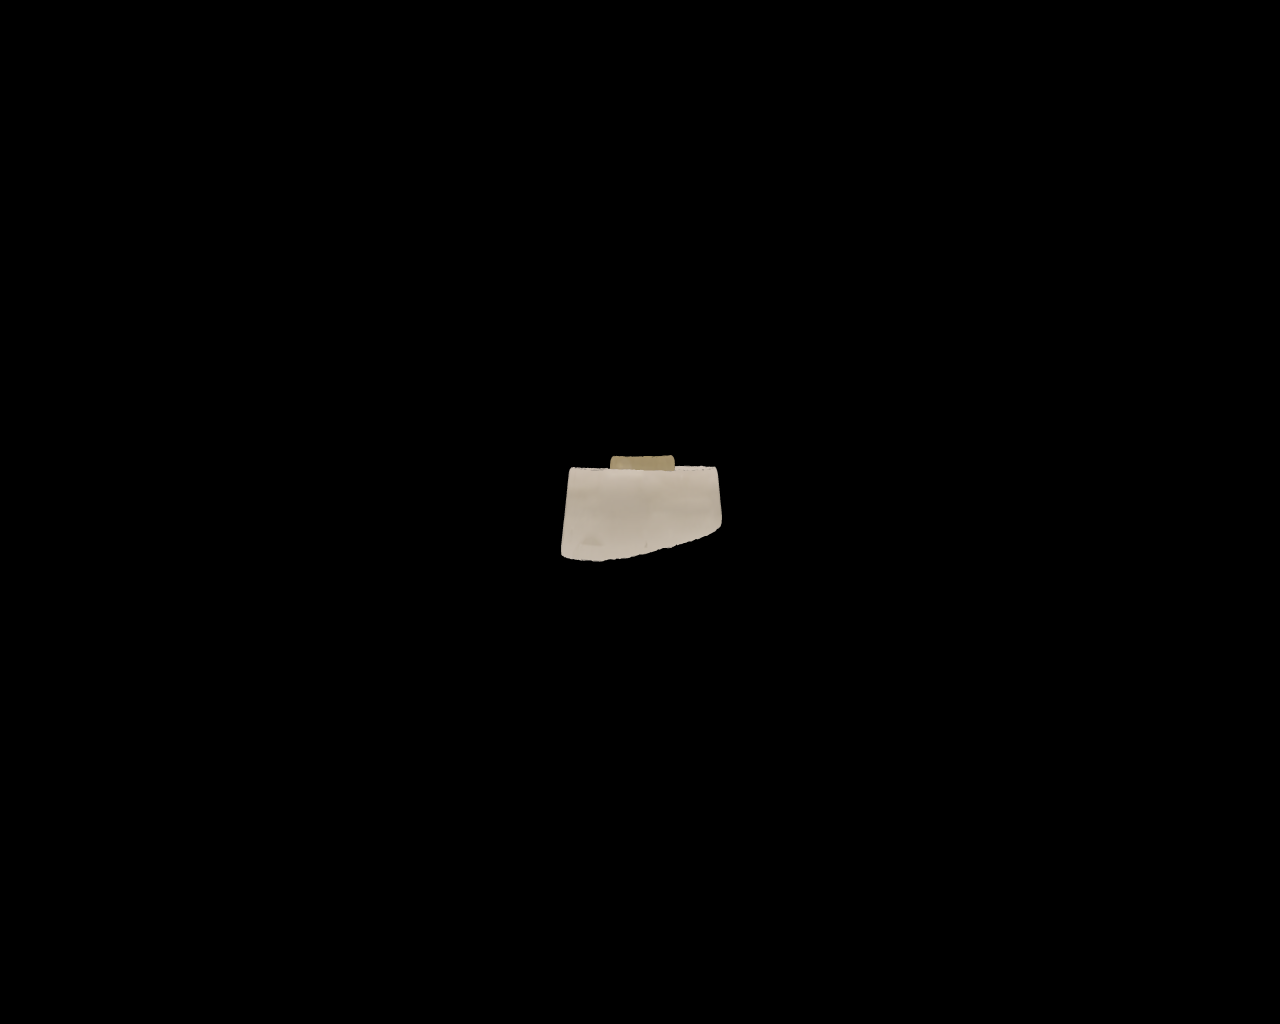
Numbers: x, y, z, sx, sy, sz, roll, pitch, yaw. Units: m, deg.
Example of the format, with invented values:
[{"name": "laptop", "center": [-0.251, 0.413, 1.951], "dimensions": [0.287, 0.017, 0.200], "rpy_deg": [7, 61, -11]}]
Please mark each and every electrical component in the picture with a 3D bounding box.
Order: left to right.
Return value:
[{"name": "electrical component", "center": [0.001, -0.003, 0.650], "dimensions": [0.099, 0.064, 0.099], "rpy_deg": [0, 3, 0]}]
